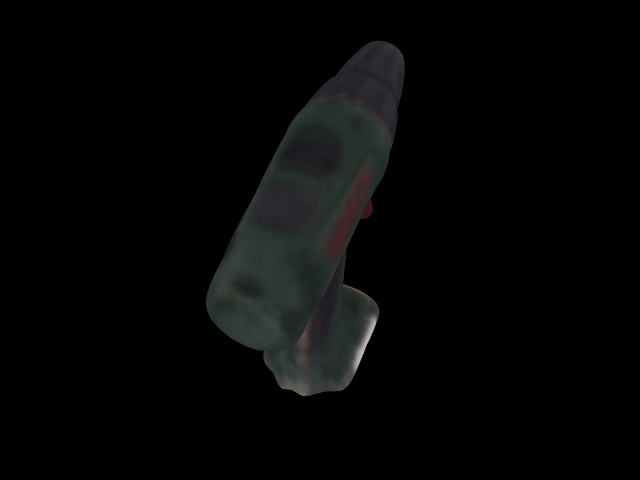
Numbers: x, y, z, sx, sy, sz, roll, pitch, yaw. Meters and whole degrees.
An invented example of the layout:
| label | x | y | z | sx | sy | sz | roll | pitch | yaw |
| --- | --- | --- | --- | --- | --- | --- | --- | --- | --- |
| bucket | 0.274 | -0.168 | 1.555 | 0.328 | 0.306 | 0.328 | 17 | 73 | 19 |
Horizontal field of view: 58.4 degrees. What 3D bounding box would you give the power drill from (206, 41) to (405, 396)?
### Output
| label | x | y | z | sx | sy | sz | roll | pitch | yaw |
| --- | --- | --- | --- | --- | --- | --- | --- | --- | --- |
| power drill | 0.004 | 0.001 | 0.400 | 0.075 | 0.208 | 0.230 | 15 | 46 | 15 |
